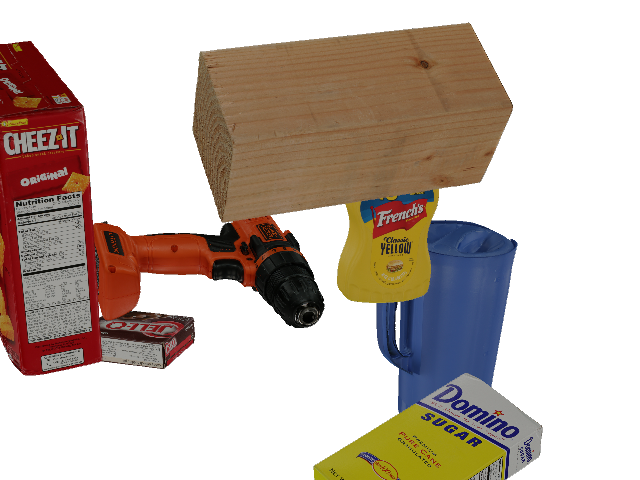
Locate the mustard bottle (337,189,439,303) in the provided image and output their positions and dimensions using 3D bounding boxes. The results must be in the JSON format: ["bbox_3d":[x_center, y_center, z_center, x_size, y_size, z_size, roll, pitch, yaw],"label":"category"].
[{"bbox_3d":[0.072,-0.033,1.085,0.096,0.192,0.058,-2,22,-16],"label":"mustard bottle"}]

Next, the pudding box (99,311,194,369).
[{"bbox_3d":[-0.218,0.116,1.268,0.114,0.039,0.090,3,15,16],"label":"pudding box"}]

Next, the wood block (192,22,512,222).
[{"bbox_3d":[0.020,-0.087,0.775,0.205,0.091,0.090,-9,-33,-17],"label":"wood block"}]

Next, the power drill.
[{"bbox_3d":[-0.103,0.029,0.945,0.187,0.057,0.185,-2,24,-20],"label":"power drill"}]

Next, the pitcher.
[{"bbox_3d":[0.145,0.106,1.265,0.149,0.243,0.145,7,19,10],"label":"pitcher"}]

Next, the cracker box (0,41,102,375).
[{"bbox_3d":[-0.230,-0.027,0.829,0.072,0.214,0.164,-12,30,-24],"label":"cracker box"}]

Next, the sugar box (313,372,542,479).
[{"bbox_3d":[0.091,0.183,0.890,0.176,0.048,0.093,-29,43,-27],"label":"sugar box"}]
